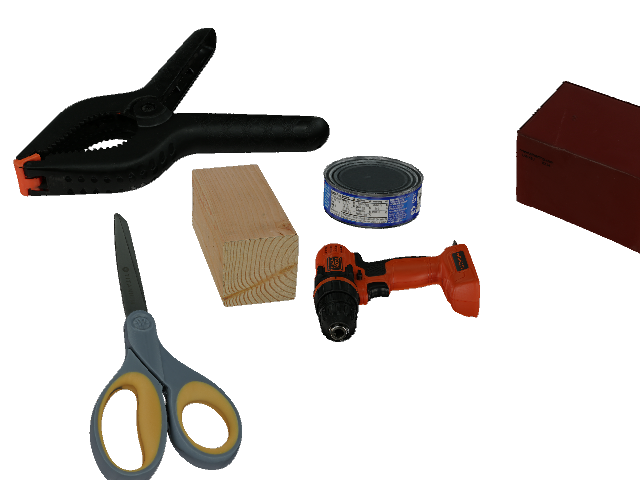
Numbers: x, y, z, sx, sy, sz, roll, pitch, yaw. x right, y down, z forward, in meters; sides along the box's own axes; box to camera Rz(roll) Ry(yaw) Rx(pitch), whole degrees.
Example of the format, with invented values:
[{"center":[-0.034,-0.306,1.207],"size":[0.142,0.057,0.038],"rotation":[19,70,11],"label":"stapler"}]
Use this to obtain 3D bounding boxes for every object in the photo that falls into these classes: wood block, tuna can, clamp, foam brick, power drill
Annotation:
[{"center":[-0.098,-0.011,1.328],"size":[0.090,0.090,0.206],"rotation":[-5,29,-16],"label":"wood block"},{"center":[0.045,-0.042,0.920],"size":[0.086,0.034,0.086],"rotation":[1,26,-1],"label":"tuna can"},{"center":[-0.110,-0.077,0.750],"size":[0.209,0.036,0.165],"rotation":[-31,50,-30],"label":"clamp"},{"center":[0.149,-0.040,0.563],"size":[0.078,0.053,0.051],"rotation":[27,56,31],"label":"foam brick"},{"center":[0.085,0.056,1.226],"size":[0.187,0.057,0.184],"rotation":[-1,28,-1],"label":"power drill"}]

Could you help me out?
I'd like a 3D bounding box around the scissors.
[{"center":[-0.092,0.064,0.654],"size":[0.096,0.201,0.016],"rotation":[12,-45,-12],"label":"scissors"}]
